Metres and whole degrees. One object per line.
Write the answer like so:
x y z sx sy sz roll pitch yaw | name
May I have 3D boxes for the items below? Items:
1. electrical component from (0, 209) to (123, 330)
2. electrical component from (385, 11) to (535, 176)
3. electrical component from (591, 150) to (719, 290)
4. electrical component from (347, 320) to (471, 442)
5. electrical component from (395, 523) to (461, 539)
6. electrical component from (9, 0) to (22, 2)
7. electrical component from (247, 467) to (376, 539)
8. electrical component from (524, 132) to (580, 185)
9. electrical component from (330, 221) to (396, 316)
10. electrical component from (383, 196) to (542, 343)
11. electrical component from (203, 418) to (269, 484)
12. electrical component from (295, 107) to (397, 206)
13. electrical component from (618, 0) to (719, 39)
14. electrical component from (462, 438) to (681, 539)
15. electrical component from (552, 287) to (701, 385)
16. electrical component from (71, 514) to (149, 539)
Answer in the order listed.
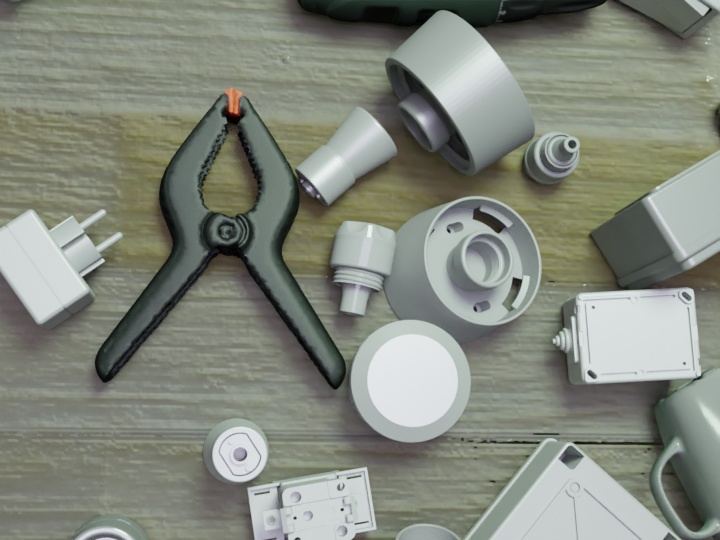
-0.194 -0.010 0.706 0.077 0.047 0.065 -35 89 -11 | electrical component
0.061 -0.114 0.731 0.060 0.108 0.108 -38 89 -5 | electrical component
0.231 -0.039 0.744 0.109 0.108 0.056 -30 85 -11 | electrical component
0.031 0.075 0.726 0.080 0.051 0.080 1 82 -9 | electrical component
0.026 0.204 0.706 0.079 0.043 0.077 16 115 28 | electrical component
-0.240 -0.222 0.730 0.043 0.043 0.081 -10 84 -10 | electrical component
-0.030 0.156 0.700 0.081 0.064 0.042 -9 85 -10 | electrical component
0.139 -0.081 0.759 0.035 0.061 0.035 1 83 -9 | electrical component
0.000 0.000 0.736 0.043 0.043 0.062 12 82 -7 | electrical component
0.073 -0.001 0.749 0.099 0.064 0.099 5 77 -21 | electrical component
-0.079 0.118 0.697 0.044 0.065 0.044 1 82 -9 | electrical component
-0.012 -0.076 0.747 0.065 0.044 0.044 -42 90 -7 | electrical component
0.225 -0.222 0.791 0.096 0.062 0.061 34 79 -3 | electrical component
0.139 0.188 0.725 0.109 0.056 0.108 42 79 -1 | electrical component
0.181 0.048 0.751 0.096 0.061 0.061 -3 83 -1 | electrical component
-0.161 0.186 0.684 0.055 0.047 0.055 1 82 -9 | electrical component
